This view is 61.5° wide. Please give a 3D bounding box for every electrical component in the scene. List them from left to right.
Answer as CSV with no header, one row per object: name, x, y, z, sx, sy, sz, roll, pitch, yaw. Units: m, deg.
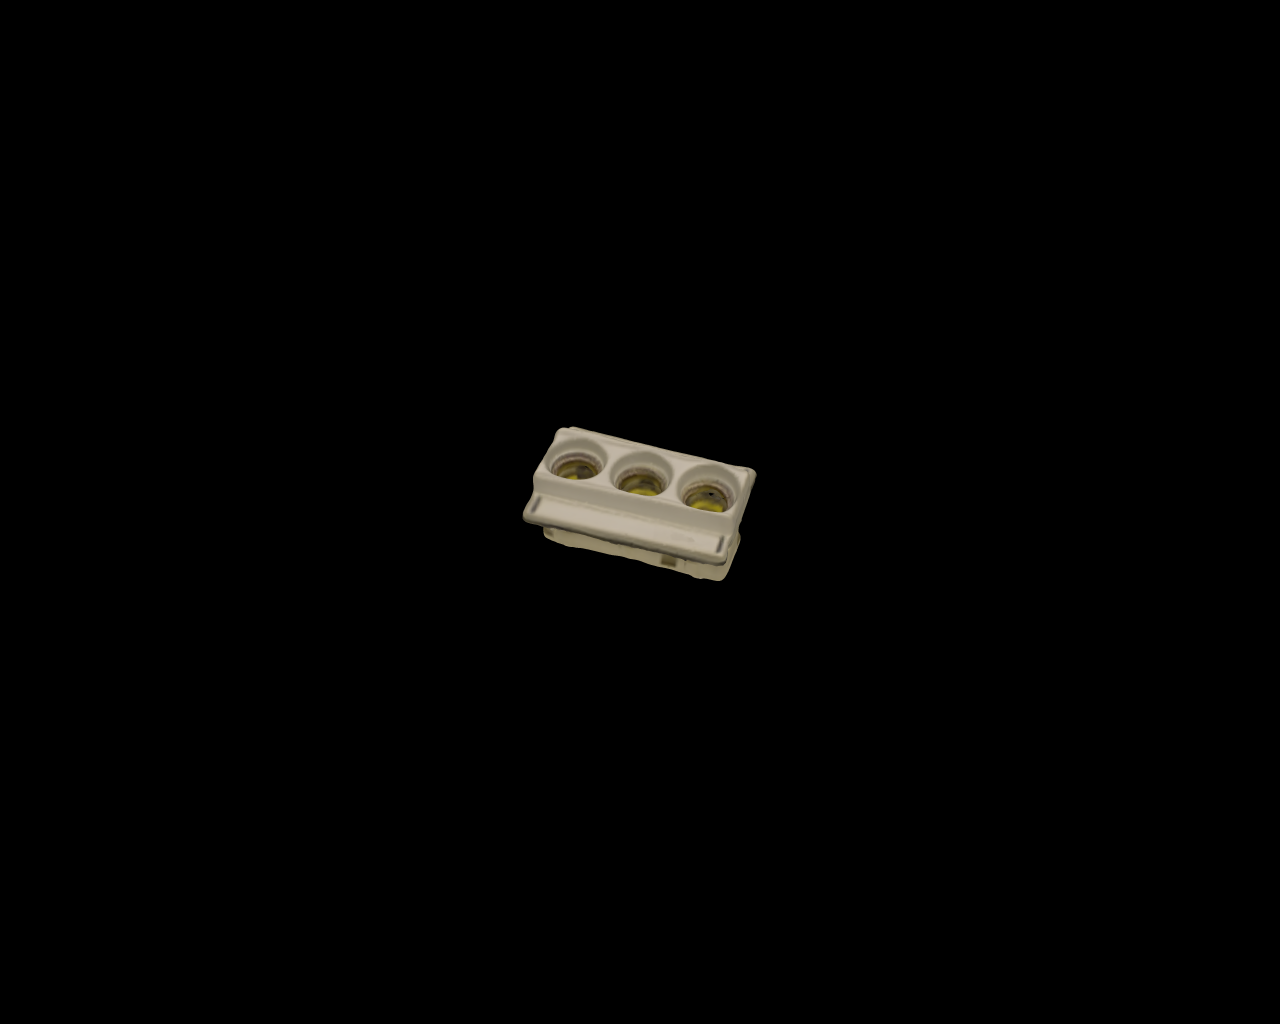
electrical component,0.001,-0.003,0.650,0.121,0.063,0.079,13,47,12
